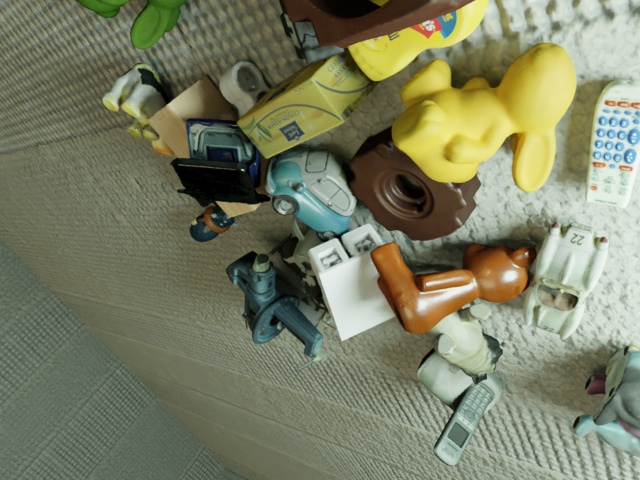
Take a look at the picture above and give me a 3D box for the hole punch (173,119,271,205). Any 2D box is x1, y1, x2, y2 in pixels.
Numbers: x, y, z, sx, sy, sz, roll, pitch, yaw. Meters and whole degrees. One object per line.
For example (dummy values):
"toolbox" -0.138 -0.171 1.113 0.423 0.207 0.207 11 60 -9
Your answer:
"hole punch" -0.143 -0.113 0.786 0.142 0.092 0.115 3 155 1

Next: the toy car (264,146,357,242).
"toy car" 0.002 -0.075 0.799 0.161 0.109 0.103 38 129 -23

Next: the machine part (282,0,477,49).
"machine part" 0.046 -0.282 0.457 0.202 0.087 0.200 1 111 49

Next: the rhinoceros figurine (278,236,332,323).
"rhinoceros figurine" 0.005 0.069 0.963 0.190 0.112 0.073 52 143 -10

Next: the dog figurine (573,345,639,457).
"dog figurine" 0.485 0.255 0.736 0.219 0.108 0.191 25 143 13

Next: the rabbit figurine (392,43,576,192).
"rabbit figurine" 0.182 -0.123 0.555 0.173 0.122 0.162 -29 113 36

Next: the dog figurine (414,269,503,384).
"dog figurine" 0.208 0.141 0.882 0.172 0.121 0.190 57 -178 37

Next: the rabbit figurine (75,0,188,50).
"rabbit figurine" -0.240 -0.334 0.700 0.170 0.121 0.158 11 134 13

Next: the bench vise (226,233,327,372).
"bench vise" -0.073 0.133 1.018 0.241 0.129 0.223 40 134 24

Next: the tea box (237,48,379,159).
"tea box" -0.020 -0.177 0.694 0.170 0.098 0.068 -13 123 49

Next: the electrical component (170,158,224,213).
"electrical component" -0.196 -0.113 0.983 0.115 0.058 0.134 -10 124 52

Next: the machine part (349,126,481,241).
"machine part" 0.122 -0.074 0.723 0.180 0.056 0.179 26 147 18

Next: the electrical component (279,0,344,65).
"electrical component" -0.014 -0.251 0.627 0.119 0.048 0.074 -112 2 -67

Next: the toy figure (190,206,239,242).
"toy figure" -0.218 -0.037 1.097 0.154 0.064 0.058 -25 75 50

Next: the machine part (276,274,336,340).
"machine part" -0.073 0.131 1.148 0.243 0.079 0.079 34 147 9

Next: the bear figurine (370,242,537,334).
"bear figurine" 0.186 0.046 0.746 0.132 0.196 0.120 62 180 34

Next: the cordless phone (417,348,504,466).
"cordless phone" 0.224 0.285 0.949 0.146 0.184 0.088 40 152 -4

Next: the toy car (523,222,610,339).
"toy car" 0.313 0.055 0.694 0.074 0.056 0.201 20 144 25

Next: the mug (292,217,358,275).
"mug" -0.002 -0.003 0.883 0.109 0.107 0.081 47 145 -18

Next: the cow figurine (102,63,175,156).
"cow figurine" -0.287 -0.219 0.923 0.068 0.098 0.167 17 161 20
